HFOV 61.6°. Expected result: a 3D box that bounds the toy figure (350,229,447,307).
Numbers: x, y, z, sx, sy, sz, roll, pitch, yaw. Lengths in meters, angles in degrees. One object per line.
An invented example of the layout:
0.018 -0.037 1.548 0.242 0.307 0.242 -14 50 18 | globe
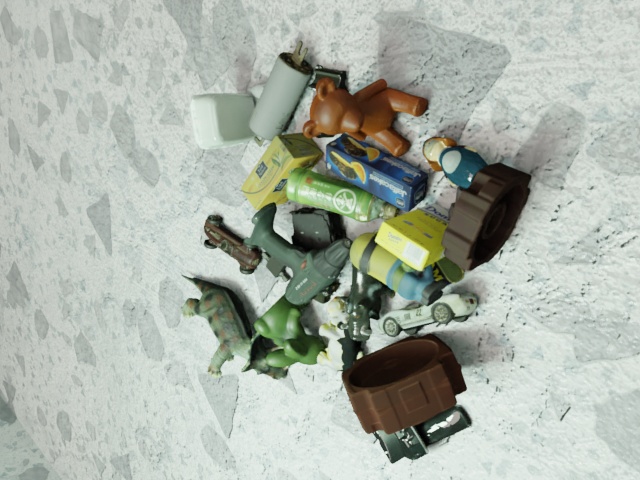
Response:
0.133 0.047 0.945 0.180 0.089 0.082 40 124 32 | toy figure

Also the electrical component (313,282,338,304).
-0.010 0.099 1.185 0.102 0.045 0.078 28 119 31 | electrical component

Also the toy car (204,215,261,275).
-0.227 0.010 1.337 0.202 0.053 0.089 31 125 28 | toy car

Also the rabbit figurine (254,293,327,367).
-0.055 0.214 1.207 0.170 0.159 0.121 44 119 2 | rabbit figurine

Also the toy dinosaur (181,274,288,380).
-0.238 0.200 1.368 0.192 0.131 0.405 -45 69 26 | toy dinosaur

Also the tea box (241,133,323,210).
-0.082 -0.144 1.137 0.068 0.098 0.169 55 132 14 | tea box

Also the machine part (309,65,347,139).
0.012 -0.268 1.059 0.084 0.039 0.138 22 115 27 | machine part

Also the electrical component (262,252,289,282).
-0.098 0.053 1.260 0.094 0.021 0.063 49 128 18 | electrical component

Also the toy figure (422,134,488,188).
0.217 -0.136 0.891 0.064 0.057 0.155 -41 43 -1 | toy figure

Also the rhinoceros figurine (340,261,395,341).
0.092 0.104 1.060 0.073 0.112 0.190 12 103 35 | rhinoceros figurine

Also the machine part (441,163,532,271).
0.259 -0.037 0.838 0.056 0.179 0.179 34 123 30 | machine part

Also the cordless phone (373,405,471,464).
0.197 0.355 1.084 0.184 0.088 0.146 -38 77 29 | cordless phone

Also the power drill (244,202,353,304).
-0.047 0.016 1.092 0.207 0.086 0.232 37 136 8 | power drill

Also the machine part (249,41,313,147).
-0.082 -0.291 1.104 0.079 0.079 0.243 47 127 19 | machine part

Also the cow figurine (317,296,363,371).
0.052 0.205 1.151 0.098 0.068 0.167 19 119 28 | cow figurine

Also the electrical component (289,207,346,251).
-0.002 -0.003 1.140 0.115 0.058 0.134 -2 102 42 | electrical component

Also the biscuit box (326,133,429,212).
0.103 -0.128 1.000 0.203 0.059 0.062 31 141 29 | biscuit box

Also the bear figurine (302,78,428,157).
0.074 -0.212 0.919 0.132 0.196 0.120 36 121 25 | bear figurine

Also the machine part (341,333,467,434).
0.149 0.258 0.978 0.201 0.201 0.087 -137 24 -82 | machine part

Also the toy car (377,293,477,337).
0.196 0.140 1.003 0.202 0.073 0.056 -25 70 42 | toy car
